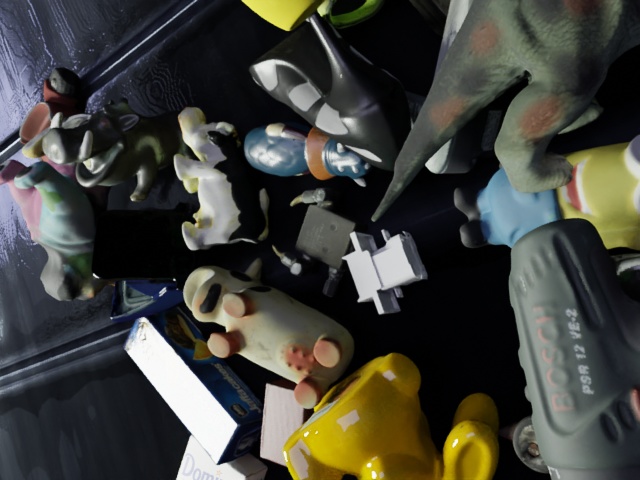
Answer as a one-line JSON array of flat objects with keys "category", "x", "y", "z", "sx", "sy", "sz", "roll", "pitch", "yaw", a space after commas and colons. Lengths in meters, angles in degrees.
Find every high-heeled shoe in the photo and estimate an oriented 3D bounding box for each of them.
[{"category": "high-heeled shoe", "x": 0.010, "y": -0.133, "z": 0.517, "sx": 0.086, "sy": 0.249, "sz": 0.145, "roll": -36, "pitch": 105, "yaw": -5}]

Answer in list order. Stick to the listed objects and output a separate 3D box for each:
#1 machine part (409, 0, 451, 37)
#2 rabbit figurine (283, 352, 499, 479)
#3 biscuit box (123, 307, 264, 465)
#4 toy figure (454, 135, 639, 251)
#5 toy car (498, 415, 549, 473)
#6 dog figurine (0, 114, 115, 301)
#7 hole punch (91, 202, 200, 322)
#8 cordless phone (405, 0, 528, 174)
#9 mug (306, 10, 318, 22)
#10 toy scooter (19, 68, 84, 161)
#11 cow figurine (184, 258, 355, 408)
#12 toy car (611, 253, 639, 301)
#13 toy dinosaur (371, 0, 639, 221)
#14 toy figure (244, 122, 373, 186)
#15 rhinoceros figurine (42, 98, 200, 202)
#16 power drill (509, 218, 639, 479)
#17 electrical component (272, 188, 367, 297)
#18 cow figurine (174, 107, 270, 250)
[{"category": "machine part", "x": 0.122, "y": -0.260, "z": 0.480, "sx": 0.039, "sy": 0.084, "sz": 0.138, "roll": 31, "pitch": 95, "yaw": 57}, {"category": "rabbit figurine", "x": 0.082, "y": 0.188, "z": 0.464, "sx": 0.162, "sy": 0.122, "sz": 0.173, "roll": -37, "pitch": 82, "yaw": 16}, {"category": "biscuit box", "x": -0.145, "y": 0.161, "z": 0.623, "sx": 0.203, "sy": 0.059, "sz": 0.062, "roll": 38, "pitch": 107, "yaw": 30}, {"category": "toy figure", "x": 0.198, "y": -0.033, "z": 0.406, "sx": 0.180, "sy": 0.089, "sz": 0.082, "roll": -12, "pitch": 100, "yaw": 41}, {"category": "toy car", "x": 0.229, "y": 0.140, "z": 0.366, "sx": 0.202, "sy": 0.089, "sz": 0.053, "roll": -12, "pitch": 77, "yaw": 30}, {"category": "dog figurine", "x": -0.305, "y": -0.030, "z": 0.701, "sx": 0.109, "sy": 0.219, "sz": 0.191, "roll": 6, "pitch": 45, "yaw": 30}, {"category": "hole punch", "x": -0.201, "y": 0.029, "z": 0.640, "sx": 0.142, "sy": 0.116, "sz": 0.092, "roll": -104, "pitch": 16, "yaw": -45}, {"category": "cordless phone", "x": 0.085, "y": -0.149, "z": 0.479, "sx": 0.184, "sy": 0.089, "sz": 0.146, "roll": 31, "pitch": 123, "yaw": 42}, {"category": "mug", "x": -0.011, "y": -0.304, "z": 0.566, "sx": 0.107, "sy": 0.080, "sz": 0.110, "roll": -44, "pitch": 56, "yaw": 12}, {"category": "toy scooter", "x": -0.392, "y": -0.152, "z": 0.797, "sx": 0.135, "sy": 0.075, "sz": 0.184, "roll": -34, "pitch": 66, "yaw": 24}, {"category": "cow figurine", "x": -0.054, "y": 0.080, "z": 0.549, "sx": 0.195, "sy": 0.127, "sz": 0.085, "roll": 24, "pitch": 101, "yaw": 17}, {"category": "toy car", "x": 0.257, "y": 0.039, "z": 0.377, "sx": 0.202, "sy": 0.056, "sz": 0.073, "roll": -16, "pitch": 85, "yaw": 32}, {"category": "toy dinosaur", "x": 0.184, "y": -0.159, "z": 0.328, "sx": 0.405, "sy": 0.131, "sz": 0.192, "roll": -26, "pitch": 112, "yaw": 7}, {"category": "toy figure", "x": -0.010, "y": -0.093, "z": 0.553, "sx": 0.155, "sy": 0.064, "sz": 0.057, "roll": 9, "pitch": 85, "yaw": 34}, {"category": "rhinoceros figurine", "x": -0.217, "y": -0.107, "z": 0.619, "sx": 0.073, "sy": 0.190, "sz": 0.112, "roll": 36, "pitch": 124, "yaw": 26}, {"category": "power drill", "x": 0.218, "y": 0.079, "z": 0.293, "sx": 0.207, "sy": 0.086, "sz": 0.232, "roll": -29, "pitch": 65, "yaw": 33}, {"category": "electrical component", "x": 0.000, "y": -0.003, "z": 0.551, "sx": 0.078, "sy": 0.045, "sz": 0.102, "roll": 32, "pitch": 104, "yaw": 32}, {"category": "cow figurine", "x": -0.111, "y": -0.075, "z": 0.610, "sx": 0.098, "sy": 0.068, "sz": 0.167, "roll": -8, "pitch": 84, "yaw": 2}]
